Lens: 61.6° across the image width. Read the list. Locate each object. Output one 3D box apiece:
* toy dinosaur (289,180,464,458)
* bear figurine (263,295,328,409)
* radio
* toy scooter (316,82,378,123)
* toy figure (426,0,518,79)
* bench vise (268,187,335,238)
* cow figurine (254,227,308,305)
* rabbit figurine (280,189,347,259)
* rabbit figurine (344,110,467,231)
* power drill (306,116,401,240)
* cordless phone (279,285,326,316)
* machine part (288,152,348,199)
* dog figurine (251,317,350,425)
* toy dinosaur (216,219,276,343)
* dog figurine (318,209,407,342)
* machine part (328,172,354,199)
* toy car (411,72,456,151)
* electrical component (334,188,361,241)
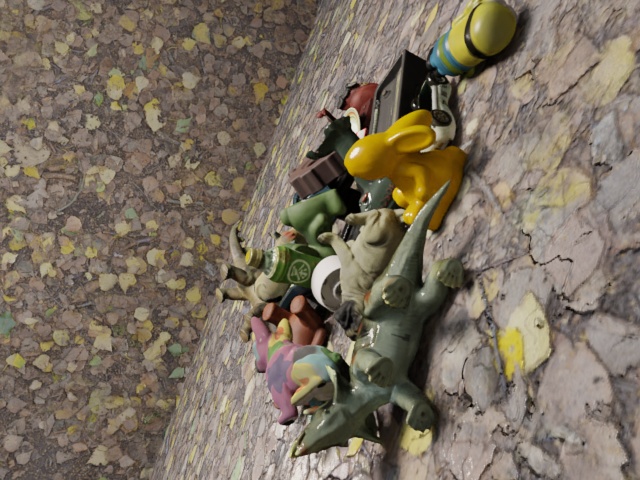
[{"bbox_3d":[0.095,0.124,0.747,0.404,0.131,0.192,-67,15,-15],"label":"toy dinosaur"},{"bbox_3d":[-0.059,0.232,1.092,0.120,0.131,0.196,-16,42,36],"label":"bear figurine"},{"bbox_3d":[0.157,-0.252,1.074,0.131,0.073,0.229,-46,27,54],"label":"radio"},{"bbox_3d":[0.070,-0.323,1.348,0.183,0.135,0.075,-61,15,25],"label":"toy scooter"},{"bbox_3d":[0.241,-0.313,0.863,0.180,0.082,0.089,158,120,-63],"label":"toy figure"},{"bbox_3d":[-0.027,-0.057,1.345,0.223,0.129,0.241,-55,5,10],"label":"bench vise"},{"bbox_3d":[-0.086,0.054,1.229,0.195,0.086,0.127,-60,-21,-2],"label":"cow figurine"},{"bbox_3d":[-0.002,-0.003,1.123,0.121,0.159,0.170,-9,106,66],"label":"rabbit figurine"},{"bbox_3d":[0.127,-0.111,0.817,0.122,0.173,0.162,-83,16,-52],"label":"rabbit figurine"},{"bbox_3d":[0.069,-0.110,0.999,0.086,0.207,0.232,-18,-27,-48],"label":"power drill"},{"bbox_3d":[-0.012,0.089,1.210,0.184,0.089,0.146,-64,4,-38],"label":"cordless phone"},{"bbox_3d":[0.008,-0.163,1.170,0.179,0.056,0.179,-34,17,12],"label":"machine part"},{"bbox_3d":[-0.047,0.210,0.965,0.191,0.108,0.219,-57,45,31],"label":"dog figurine"},{"bbox_3d":[-0.168,0.115,1.405,0.472,0.198,0.105,59,135,29],"label":"toy dinosaur"},{"bbox_3d":[0.096,0.058,0.893,0.172,0.121,0.190,-37,57,38],"label":"dog figurine"},{"bbox_3d":[0.046,-0.132,1.199,0.084,0.039,0.139,-64,17,4],"label":"machine part"},{"bbox_3d":[0.198,-0.218,0.934,0.073,0.056,0.202,119,165,-46],"label":"toy car"},{"bbox_3d":[0.056,-0.059,1.221,0.119,0.048,0.075,-66,15,5],"label":"electrical component"}]
